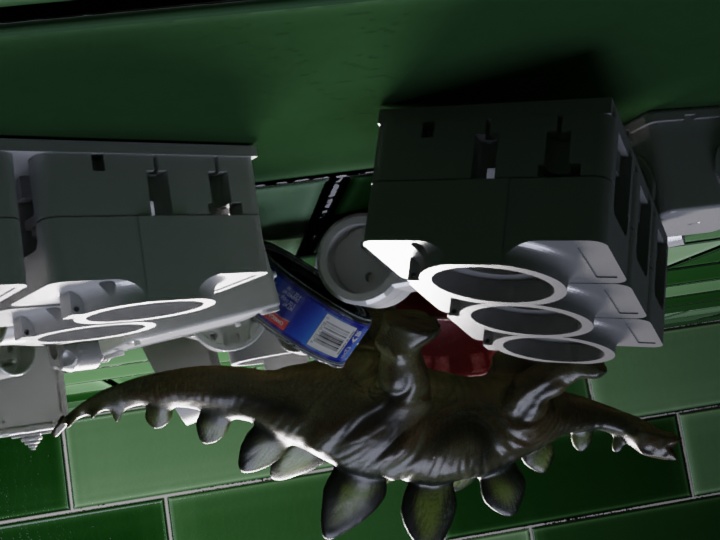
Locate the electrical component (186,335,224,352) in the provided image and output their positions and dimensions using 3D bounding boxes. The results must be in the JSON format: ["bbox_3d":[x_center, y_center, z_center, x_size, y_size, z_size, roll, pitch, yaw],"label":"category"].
[{"bbox_3d":[-0.119,0.038,0.827,0.044,0.044,0.065,-11,167,14],"label":"electrical component"}]

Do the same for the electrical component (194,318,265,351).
[{"bbox_3d":[-0.094,0.029,0.746,0.055,0.055,0.047,-7,175,-13],"label":"electrical component"}]

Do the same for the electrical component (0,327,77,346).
[{"bbox_3d":[-0.185,0.023,0.631,0.077,0.043,0.079,-2,169,-41],"label":"electrical component"}]

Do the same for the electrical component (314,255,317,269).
[{"bbox_3d":[0.000,0.000,0.695,0.046,0.040,0.040,-10,174,-35],"label":"electrical component"}]

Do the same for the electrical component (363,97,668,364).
[{"bbox_3d":[0.072,-0.008,0.446,0.089,0.061,0.150,1,163,24],"label":"electrical component"}]

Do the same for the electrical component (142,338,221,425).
[{"bbox_3d":[-0.153,0.083,0.920,0.064,0.099,0.099,-14,173,-7],"label":"electrical component"}]

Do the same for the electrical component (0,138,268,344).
[{"bbox_3d":[-0.142,-0.006,0.412,0.186,0.060,0.105,-3,170,-36],"label":"electrical component"}]

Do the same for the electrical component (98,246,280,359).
[{"bbox_3d":[-0.089,0.003,0.558,0.096,0.061,0.062,-13,176,-29],"label":"electrical component"}]

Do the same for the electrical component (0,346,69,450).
[{"bbox_3d":[-0.281,0.103,0.904,0.062,0.096,0.061,-7,173,-18],"label":"electrical component"}]

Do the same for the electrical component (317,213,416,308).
[{"bbox_3d":[0.051,-0.011,0.619,0.138,0.052,0.074,-10,172,16],"label":"electrical component"}]

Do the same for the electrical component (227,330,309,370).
[{"bbox_3d":[-0.070,0.061,0.967,0.108,0.060,0.108,-9,172,-1],"label":"electrical component"}]

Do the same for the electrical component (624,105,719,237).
[{"bbox_3d":[0.160,-0.045,0.528,0.100,0.048,0.100,-7,172,-19],"label":"electrical component"}]

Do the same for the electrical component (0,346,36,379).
[{"bbox_3d":[-0.296,0.063,0.794,0.077,0.043,0.079,-13,171,28],"label":"electrical component"}]

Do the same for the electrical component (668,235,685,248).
[{"bbox_3d":[0.172,-0.029,0.643,0.077,0.047,0.066,-12,172,21],"label":"electrical component"}]

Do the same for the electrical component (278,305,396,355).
[{"bbox_3d":[-0.018,0.037,0.884,0.095,0.053,0.059,-10,172,5],"label":"electrical component"}]

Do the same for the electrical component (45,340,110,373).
[{"bbox_3d":[-0.212,0.057,0.846,0.062,0.043,0.043,-4,171,-37],"label":"electrical component"}]
